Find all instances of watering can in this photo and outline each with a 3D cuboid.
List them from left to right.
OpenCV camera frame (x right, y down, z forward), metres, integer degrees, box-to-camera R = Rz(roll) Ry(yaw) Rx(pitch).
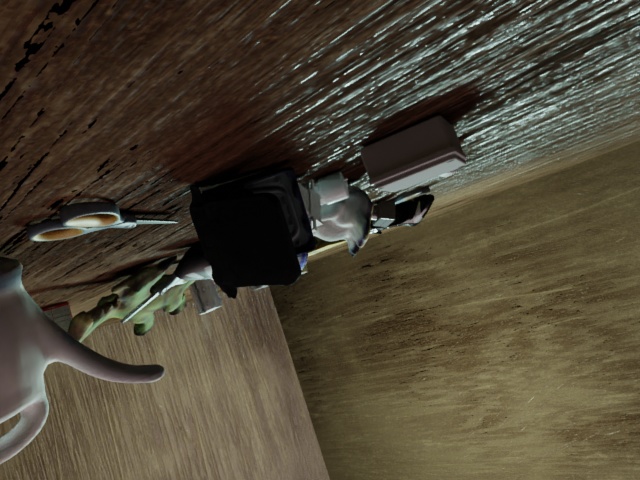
[{"bbox_3d":[-0.336,0.121,0.543,0.104,0.223,0.350,1,-168,43],"label":"watering can"}]

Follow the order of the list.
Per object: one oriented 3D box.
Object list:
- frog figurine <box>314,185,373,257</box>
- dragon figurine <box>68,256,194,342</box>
[{"bbox_3d":[0.003,-0.043,0.856,0.159,0.123,0.137,18,180,-5],"label":"frog figurine"},{"bbox_3d":[-0.342,0.099,1.087,0.415,0.122,0.239,-35,177,-27],"label":"dragon figurine"}]
